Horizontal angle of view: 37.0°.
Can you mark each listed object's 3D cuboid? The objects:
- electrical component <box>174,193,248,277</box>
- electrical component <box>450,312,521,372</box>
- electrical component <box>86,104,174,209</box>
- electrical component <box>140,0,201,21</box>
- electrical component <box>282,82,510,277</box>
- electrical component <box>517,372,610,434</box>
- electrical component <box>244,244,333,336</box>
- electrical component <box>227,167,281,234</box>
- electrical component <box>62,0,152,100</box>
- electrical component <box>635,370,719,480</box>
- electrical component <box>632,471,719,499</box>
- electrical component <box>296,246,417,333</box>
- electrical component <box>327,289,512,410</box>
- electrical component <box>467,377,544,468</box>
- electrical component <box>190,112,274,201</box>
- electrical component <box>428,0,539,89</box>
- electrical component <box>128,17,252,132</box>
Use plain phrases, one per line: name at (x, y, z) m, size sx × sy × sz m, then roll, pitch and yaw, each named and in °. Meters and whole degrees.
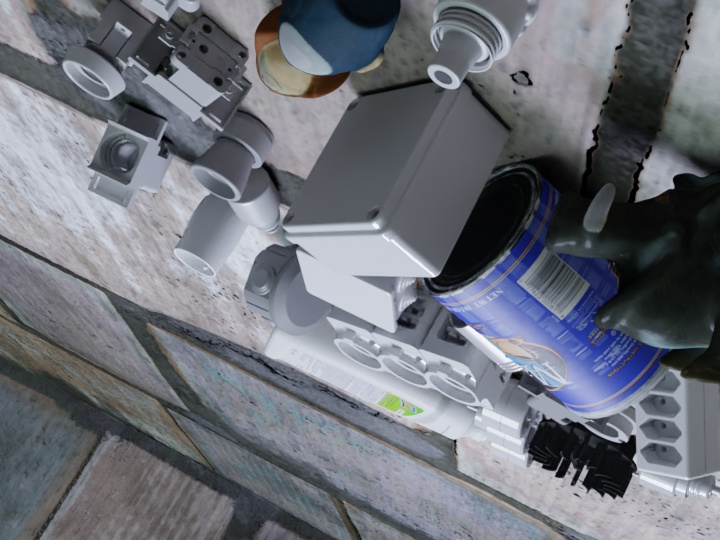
electrical component at (-0.131, -0.032, 0.972) m, size 0.044 × 0.077 × 0.079 m, roll 31°, pitch 160°, yaw -2°
electrical component at (0.116, 0.052, 0.875) m, size 0.081 × 0.043 × 0.043 m, roll 40°, pitch 158°, yaw -25°
electrical component at (-0.195, -0.095, 0.925) m, size 0.042 × 0.081 × 0.064 m, roll 26°, pitch -178°, yaw 14°
electrical component at (-0.124, -0.185, 0.641) m, size 0.066 × 0.048 × 0.055 m, roll 32°, pitch 168°, yaw -5°
electrical component at (0.020, -0.054, 0.658) m, size 0.056 × 0.108 × 0.109 m, roll 39°, pitch 159°, yaw -30°
electrical component at (0.175, 0.104, 0.918) m, size 0.081 × 0.042 × 0.063 m, roll 31°, pitch 162°, yaw 1°
electrical component at (-0.063, 0.016, 0.993) m, size 0.051 × 0.080 × 0.080 m, roll 21°, pitch 159°, yaw 40°
electrical component at (-0.086, -0.056, 0.907) m, size 0.040 × 0.040 × 0.078 m, roll 21°, pitch 159°, yaw 25°
electrical component at (-0.181, -0.157, 0.773) m, size 0.048 × 0.055 × 0.066 m, roll 36°, pitch 160°, yaw -15°
electrical component at (0.244, 0.103, 0.786) m, size 0.076 × 0.083 × 0.047 m, roll -3°, pitch -178°, yaw -35°
electrical component at (0.285, 0.183, 0.956) m, size 0.078 × 0.040 × 0.040 m, roll 19°, pitch 158°, yaw 29°
electrical component at (0.000, 0.000, 0.906) m, size 0.100 × 0.048 × 0.099 m, roll 25°, pitch 160°, yaw 14°
electrical component at (0.055, 0.066, 0.968) m, size 0.150 × 0.061 × 0.089 m, roll 17°, pitch 157°, yaw 33°
electrical component at (0.136, 0.143, 1.053) m, size 0.074 × 0.052 × 0.138 m, roll 22°, pitch 159°, yaw 23°
electrical component at (-0.097, -0.087, 0.823) m, size 0.045 × 0.055 × 0.045 m, roll 27°, pitch 160°, yaw 10°
electrical component at (0.054, -0.117, 0.523) m, size 0.048 × 0.062 × 0.048 m, roll 27°, pitch 160°, yaw 10°
electrical component at (-0.111, -0.139, 0.739) m, size 0.081 × 0.042 × 0.064 m, roll 37°, pitch 158°, yaw -19°
